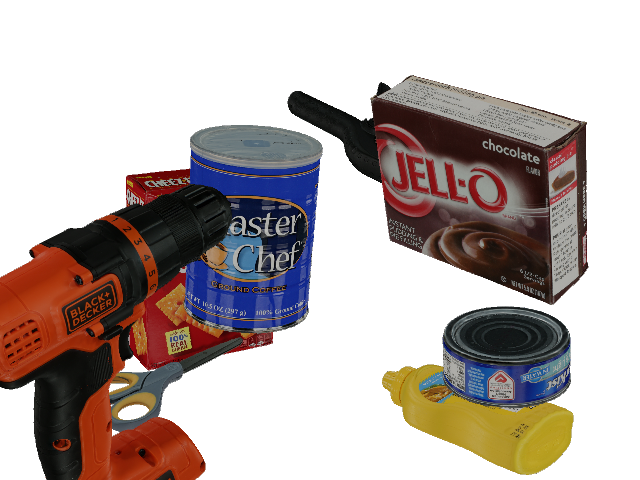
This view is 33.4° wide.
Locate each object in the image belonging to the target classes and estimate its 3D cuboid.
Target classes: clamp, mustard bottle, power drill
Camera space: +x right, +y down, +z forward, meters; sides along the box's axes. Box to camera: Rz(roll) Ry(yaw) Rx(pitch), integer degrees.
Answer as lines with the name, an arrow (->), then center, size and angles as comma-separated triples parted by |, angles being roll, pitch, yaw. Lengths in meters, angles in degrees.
clamp -> 0.041, -0.106, 1.067 | 0.120, 0.039, 0.171 | -8, 40, -17
mustard bottle -> 0.137, 0.162, 1.022 | 0.192, 0.058, 0.096 | 17, 23, 41
power drill -> -0.117, 0.073, 0.627 | 0.057, 0.188, 0.184 | 23, 41, 39

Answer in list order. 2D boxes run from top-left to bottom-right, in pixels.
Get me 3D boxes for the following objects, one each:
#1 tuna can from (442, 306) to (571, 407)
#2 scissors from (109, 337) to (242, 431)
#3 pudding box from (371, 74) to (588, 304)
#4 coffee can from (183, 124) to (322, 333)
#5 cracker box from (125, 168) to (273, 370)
tuna can -> 0.124, 0.076, 0.715 | 0.086, 0.034, 0.086 | -4, 22, 1
scissors -> -0.145, 0.142, 1.057 | 0.201, 0.016, 0.096 | -12, 31, -29
pudding box -> 0.081, -0.029, 0.548 | 0.114, 0.090, 0.039 | 21, 45, 39
coffee can -> -0.055, -0.011, 0.846 | 0.103, 0.140, 0.103 | 4, 20, -2
cracker box -> -0.133, 0.028, 1.218 | 0.163, 0.214, 0.072 | -8, 23, -28
